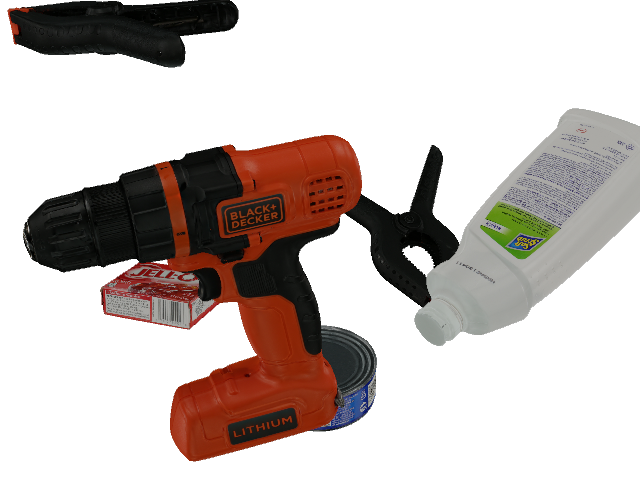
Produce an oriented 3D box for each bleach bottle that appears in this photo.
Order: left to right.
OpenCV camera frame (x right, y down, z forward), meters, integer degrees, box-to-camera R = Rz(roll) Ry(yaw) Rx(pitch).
[{"bbox_3d":[0.158,-0.007,0.821,0.250,0.068,0.103,-38,43,-28],"label":"bleach bottle"}]

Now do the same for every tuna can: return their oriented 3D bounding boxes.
[{"bbox_3d":[-0.001,0.101,0.785,0.086,0.034,0.086,-1,32,1],"label":"tuna can"}]

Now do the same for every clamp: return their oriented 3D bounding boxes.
[{"bbox_3d":[-0.148,-0.162,0.801,0.172,0.039,0.120,11,23,22],"label":"clamp"},{"bbox_3d":[0.077,-0.014,1.108,0.164,0.210,0.036,-5,-36,-15],"label":"clamp"}]

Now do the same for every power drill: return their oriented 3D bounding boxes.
[{"bbox_3d":[-0.062,0.037,0.612,0.184,0.188,0.057,-12,35,-11],"label":"power drill"}]

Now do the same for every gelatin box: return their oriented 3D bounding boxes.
[{"bbox_3d":[-0.141,0.047,0.959,0.089,0.030,0.073,9,21,19],"label":"gelatin box"}]
